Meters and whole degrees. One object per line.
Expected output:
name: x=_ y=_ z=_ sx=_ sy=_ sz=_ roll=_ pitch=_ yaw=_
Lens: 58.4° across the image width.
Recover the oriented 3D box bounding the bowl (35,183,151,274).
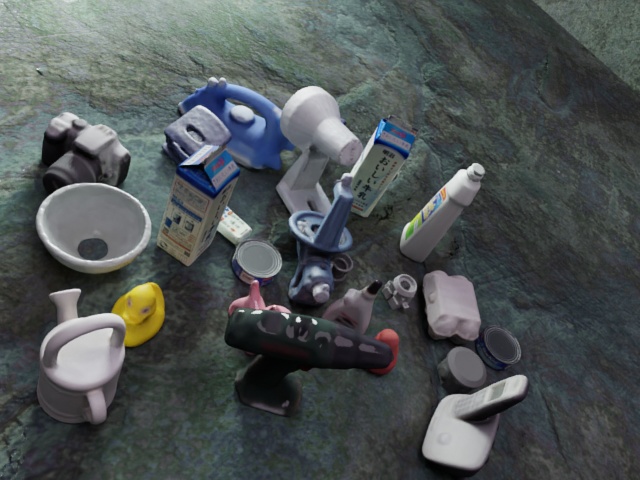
bowl: x=-0.358 y=-0.007 z=0.908 sx=0.168 sy=0.074 sz=0.167 roll=15 pitch=48 yaw=-17

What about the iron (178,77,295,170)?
iron: x=-0.166 y=-0.259 z=1.176 sx=0.258 sy=0.141 sz=0.119 roll=30 pitch=45 yaw=-3

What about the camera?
camera: x=-0.414 y=-0.139 z=0.971 sx=0.143 sy=0.100 sz=0.137 roll=30 pitch=45 yaw=-2

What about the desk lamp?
desk lamp: x=-0.004 y=-0.163 z=1.133 sx=0.118 sy=0.213 sz=0.203 roll=-12 pitch=60 yaw=-35

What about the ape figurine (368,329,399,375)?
ape figurine: x=0.107 y=0.185 z=0.986 sx=0.078 sy=0.092 sz=0.076 roll=-8 pitch=57 yaw=-33

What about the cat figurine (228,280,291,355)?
cat figurine: x=-0.085 y=0.124 z=0.916 sx=0.067 sy=0.117 sz=0.127 roll=-12 pitch=60 yaw=-35

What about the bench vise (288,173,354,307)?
bench vise: x=0.020 y=0.003 z=1.001 sx=0.122 sy=0.219 sz=0.207 roll=-2 pitch=54 yaw=-29

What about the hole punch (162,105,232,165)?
hole punch: x=-0.240 y=-0.193 z=1.117 sx=0.108 sy=0.091 sz=0.101 roll=43 pitch=46 yaw=11

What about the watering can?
watering can: x=-0.305 y=0.144 z=0.727 sx=0.172 sy=0.194 sz=0.101 roll=43 pitch=46 yaw=10

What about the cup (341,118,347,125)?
cup: x=0.008 y=-0.222 z=1.272 sx=0.091 sy=0.095 sz=0.118 roll=42 pitch=46 yaw=10

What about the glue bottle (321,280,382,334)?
glue bottle: x=0.060 y=0.116 z=0.961 sx=0.078 sy=0.173 sz=0.037 roll=32 pitch=45 yaw=0

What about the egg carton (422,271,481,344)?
egg carton: x=0.254 y=0.131 z=1.126 sx=0.107 sy=0.069 sz=0.150 roll=13 pitch=48 yaw=-18

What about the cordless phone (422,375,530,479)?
cordless phone: x=0.253 y=0.291 z=0.910 sx=0.094 sy=0.185 sz=0.148 roll=34 pitch=45 yaw=1

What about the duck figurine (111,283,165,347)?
duck figurine: x=-0.269 y=0.099 z=0.861 sx=0.077 sy=0.086 sz=0.104 roll=26 pitch=45 yaw=-6

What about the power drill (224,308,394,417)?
power drill: x=-0.036 y=0.177 z=0.833 sx=0.230 sy=0.208 sz=0.075 roll=19 pitch=46 yaw=-13
